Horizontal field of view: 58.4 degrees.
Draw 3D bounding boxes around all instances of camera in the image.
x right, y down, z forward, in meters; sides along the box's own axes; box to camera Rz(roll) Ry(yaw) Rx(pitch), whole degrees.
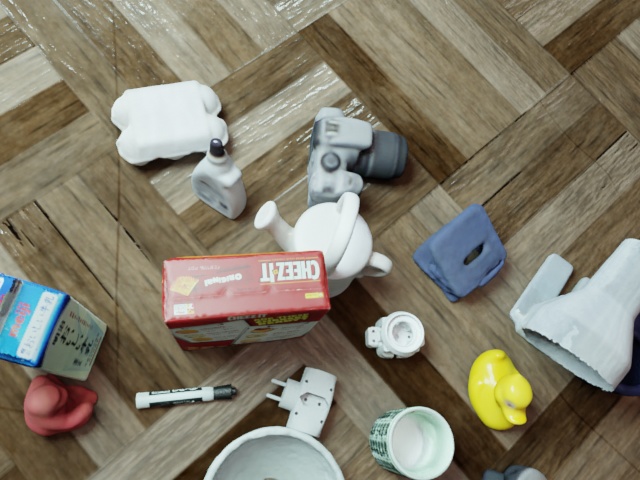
[{"bbox_3d":[0.054,-0.113,0.806,0.137,0.100,0.143,6,71,-8],"label":"camera"}]

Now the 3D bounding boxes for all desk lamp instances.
[{"bbox_3d":[0.331,0.089,0.728,0.118,0.213,0.203,38,70,4],"label":"desk lamp"}]

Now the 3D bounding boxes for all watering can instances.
[{"bbox_3d":[0.006,0.005,0.710,0.173,0.194,0.101,-1,72,-9],"label":"watering can"}]

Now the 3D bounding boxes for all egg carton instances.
[{"bbox_3d":[-0.207,-0.161,0.794,0.150,0.069,0.107,-13,75,-13],"label":"egg carton"}]

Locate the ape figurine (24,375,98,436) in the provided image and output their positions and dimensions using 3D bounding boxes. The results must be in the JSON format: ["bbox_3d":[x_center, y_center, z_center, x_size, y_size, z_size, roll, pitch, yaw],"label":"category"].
[{"bbox_3d":[-0.305,0.186,0.654,0.076,0.092,0.078,-34,80,-18],"label":"ape figurine"}]

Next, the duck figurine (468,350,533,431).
[{"bbox_3d":[0.243,0.194,0.747,0.077,0.086,0.104,-1,72,-10],"label":"duck figurine"}]

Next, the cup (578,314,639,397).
[{"bbox_3d":[0.394,0.155,0.780,0.091,0.095,0.118,28,70,1],"label":"cup"}]

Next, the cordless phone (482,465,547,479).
[{"bbox_3d":[0.242,0.336,0.648,0.094,0.185,0.148,25,70,0],"label":"cordless phone"}]

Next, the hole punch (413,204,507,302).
[{"bbox_3d":[0.203,0.018,0.794,0.109,0.091,0.101,-39,82,-18],"label":"hole punch"}]

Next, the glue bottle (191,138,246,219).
[{"bbox_3d":[-0.128,-0.084,0.727,0.078,0.173,0.037,36,70,3],"label":"glue bottle"}]

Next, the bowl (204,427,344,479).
[{"bbox_3d":[-0.055,0.304,0.667,0.167,0.074,0.167,3,72,-9],"label":"bowl"}]
